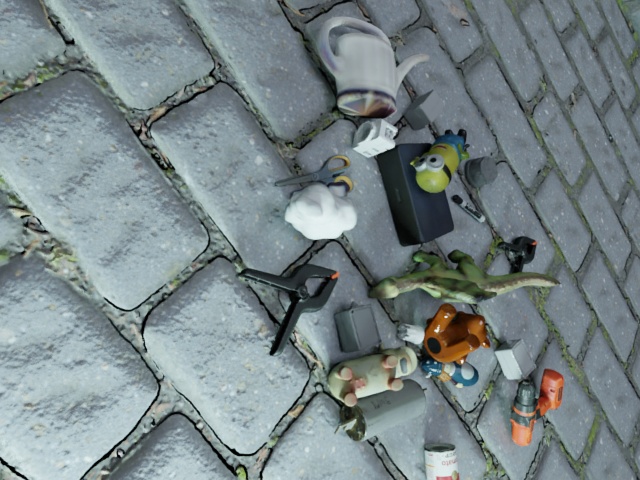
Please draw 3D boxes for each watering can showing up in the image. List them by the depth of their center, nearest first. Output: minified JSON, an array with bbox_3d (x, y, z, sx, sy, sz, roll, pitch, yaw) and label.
[{"bbox_3d":[0.137,-0.380,1.171,0.347,0.103,0.226,5,78,-35],"label":"watering can"}]

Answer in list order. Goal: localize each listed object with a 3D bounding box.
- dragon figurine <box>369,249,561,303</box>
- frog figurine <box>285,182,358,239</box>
[{"bbox_3d":[0.309,0.100,1.078,0.245,0.410,0.121,-40,129,-75],"label":"dragon figurine"},{"bbox_3d":[0.003,-0.048,0.959,0.137,0.161,0.121,10,106,-2],"label":"frog figurine"}]
